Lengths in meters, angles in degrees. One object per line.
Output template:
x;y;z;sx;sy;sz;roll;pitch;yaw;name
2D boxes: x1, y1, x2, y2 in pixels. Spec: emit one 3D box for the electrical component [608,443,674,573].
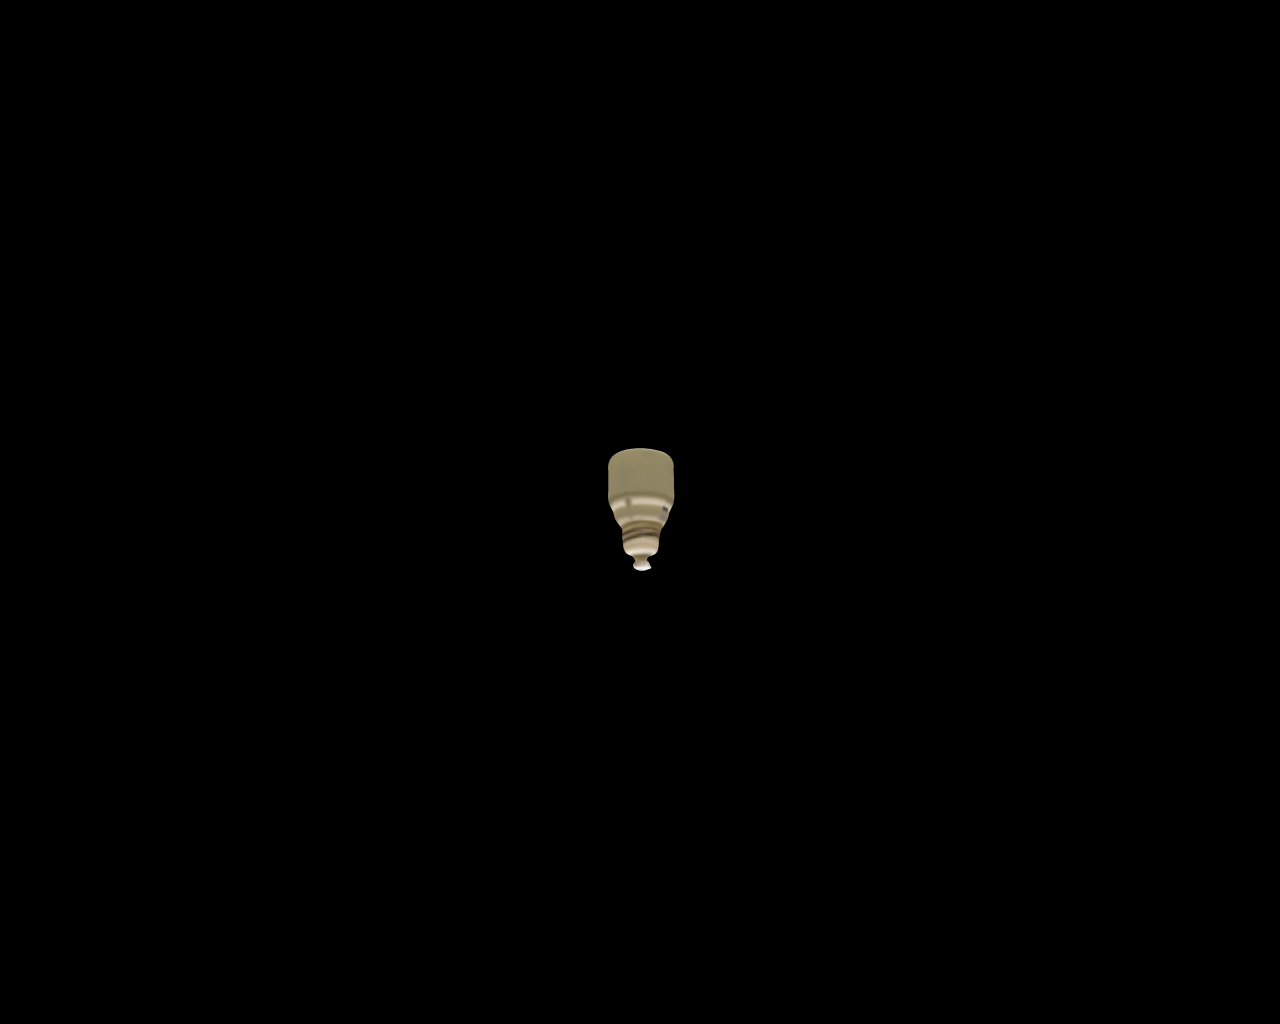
0.001;-0.003;0.650;0.040;0.078;0.040;0;-17;0;electrical component
